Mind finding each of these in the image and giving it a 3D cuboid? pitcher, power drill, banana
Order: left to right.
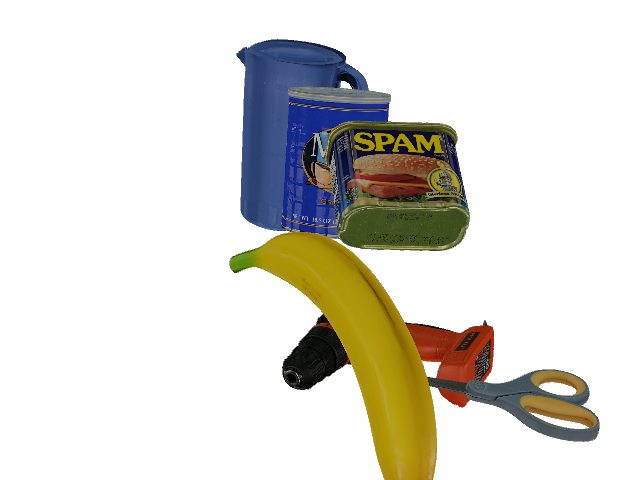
[{"bbox_3d":[-0.035,-0.138,1.423,0.144,0.243,0.149,-4,25,-23],"label":"pitcher"},{"bbox_3d":[0.019,0.058,0.613,0.037,0.070,0.198,2,42,-46],"label":"banana"},{"bbox_3d":[0.074,0.118,1.110,0.188,0.057,0.184,11,27,26],"label":"power drill"}]

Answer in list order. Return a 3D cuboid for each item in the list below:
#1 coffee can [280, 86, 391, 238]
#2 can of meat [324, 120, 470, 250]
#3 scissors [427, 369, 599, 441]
[{"bbox_3d":[0.015,-0.080,1.076,0.103,0.140,0.103,4,12,-1],"label":"coffee can"},{"bbox_3d":[0.058,-0.040,0.807,0.102,0.084,0.057,1,-38,-8],"label":"can of meat"},{"bbox_3d":[0.154,0.127,0.958,0.202,0.016,0.096,19,31,20],"label":"scissors"}]
